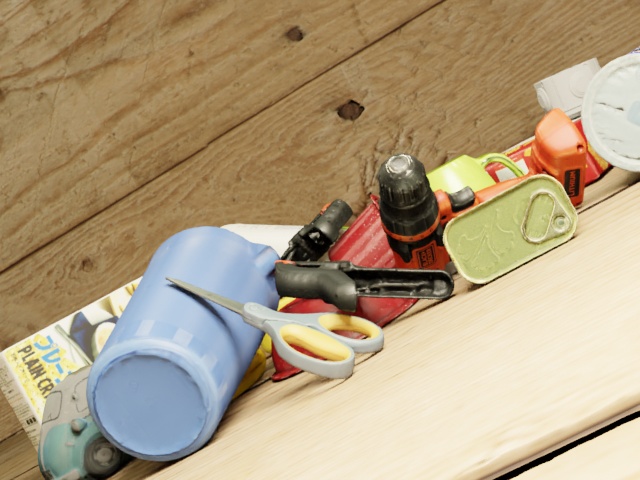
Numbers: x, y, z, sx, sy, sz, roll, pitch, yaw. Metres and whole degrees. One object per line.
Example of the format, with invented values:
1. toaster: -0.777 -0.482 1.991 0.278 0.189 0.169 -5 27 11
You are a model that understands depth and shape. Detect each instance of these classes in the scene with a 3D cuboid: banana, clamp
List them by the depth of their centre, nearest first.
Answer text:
1. clamp: 0.027 0.036 0.904 0.120 0.039 0.172 3 5 -31
2. banana: -0.090 0.136 1.078 0.070 0.037 0.197 -27 2 21
3. clamp: -0.007 0.001 1.105 0.165 0.036 0.209 -43 3 35

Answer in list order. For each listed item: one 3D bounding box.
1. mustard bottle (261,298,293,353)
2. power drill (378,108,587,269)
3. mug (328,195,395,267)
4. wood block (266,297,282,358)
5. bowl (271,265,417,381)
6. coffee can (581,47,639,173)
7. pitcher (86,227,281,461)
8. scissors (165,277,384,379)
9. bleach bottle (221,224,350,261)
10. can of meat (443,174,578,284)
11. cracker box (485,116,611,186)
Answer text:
1. mustard bottle: -0.013 0.078 1.187 0.096 0.058 0.191 -27 1 7
2. power drill: 0.141 -0.045 0.945 0.187 0.057 0.184 -24 -31 -3
3. mug: 0.068 0.019 1.134 0.081 0.093 0.117 -48 42 11
4. wood block: -0.101 0.109 1.278 0.090 0.091 0.205 -28 2 43
5. bowl: 0.012 0.069 1.005 0.162 0.055 0.162 -29 1 0
6. coffee can: 0.303 -0.125 0.966 0.103 0.103 0.140 -29 1 30
7. pitcher: -0.125 0.093 0.930 0.145 0.149 0.242 12 20 3
8. scissors: -0.031 0.058 0.841 0.096 0.016 0.202 -10 25 -37
9. bleach bottle: 0.011 0.011 1.232 0.251 0.068 0.102 -2 6 8
10. can of meat: 0.156 -0.012 0.865 0.102 0.057 0.084 -29 -2 15
11. cracker box: 0.266 -0.090 1.243 0.164 0.072 0.213 -27 1 32
